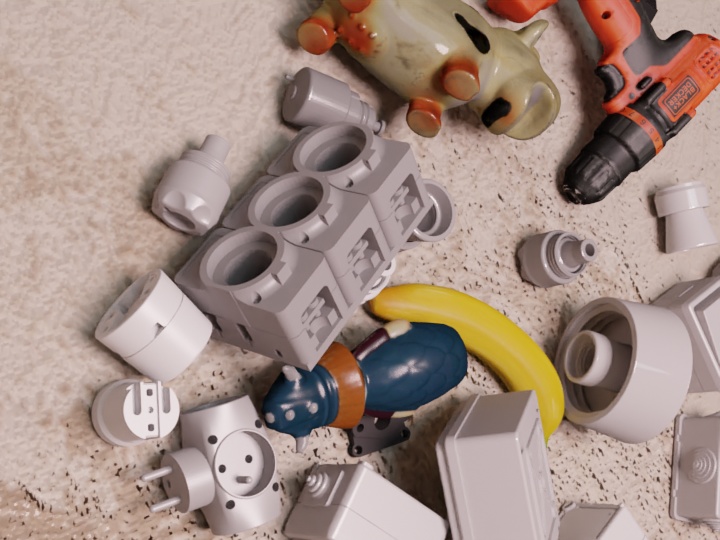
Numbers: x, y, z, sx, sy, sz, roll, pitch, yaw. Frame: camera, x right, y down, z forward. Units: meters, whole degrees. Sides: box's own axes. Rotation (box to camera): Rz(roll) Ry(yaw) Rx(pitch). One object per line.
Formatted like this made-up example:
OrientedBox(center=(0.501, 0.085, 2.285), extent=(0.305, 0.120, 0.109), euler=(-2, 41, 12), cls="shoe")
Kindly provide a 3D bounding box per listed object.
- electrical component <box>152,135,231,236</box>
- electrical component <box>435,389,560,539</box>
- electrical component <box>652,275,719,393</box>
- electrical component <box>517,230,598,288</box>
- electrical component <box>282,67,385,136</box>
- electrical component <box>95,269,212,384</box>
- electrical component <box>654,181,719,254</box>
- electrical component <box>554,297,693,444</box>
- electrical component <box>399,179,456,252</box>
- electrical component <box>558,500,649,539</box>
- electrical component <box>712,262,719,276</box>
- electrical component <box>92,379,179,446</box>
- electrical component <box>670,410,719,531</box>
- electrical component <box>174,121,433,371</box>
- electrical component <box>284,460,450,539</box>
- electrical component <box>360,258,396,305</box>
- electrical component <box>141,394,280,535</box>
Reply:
OrientedBox(center=(-0.102, -0.056, 0.682), extent=(0.043, 0.043, 0.062), euler=(34, 64, -24), cls="electrical component")
OrientedBox(center=(0.097, 0.147, 0.728), extent=(0.109, 0.056, 0.108), euler=(-32, 112, -72), cls="electrical component")
OrientedBox(center=(0.294, 0.060, 0.906), extent=(0.062, 0.061, 0.096), euler=(-30, 98, -33), cls="electrical component")
OrientedBox(center=(0.155, -0.010, 0.829), extent=(0.043, 0.062, 0.043), euler=(7, 78, -32), cls="electrical component")
OrientedBox(center=(-0.018, -0.111, 0.749), extent=(0.078, 0.040, 0.040), euler=(18, 72, -29), cls="electrical component")
OrientedBox(center=(-0.123, 0.035, 0.646), extent=(0.047, 0.055, 0.055), euler=(46, 60, -22), cls="electrical component")
OrientedBox(center=(0.281, -0.045, 0.927), extent=(0.045, 0.045, 0.055), euler=(-9, 86, -34), cls="electrical component")
OrientedBox(center=(0.190, 0.072, 0.813), extent=(0.060, 0.108, 0.108), euler=(17, 72, -23), cls="electrical component")
OrientedBox(center=(0.034, -0.037, 0.759), extent=(0.045, 0.055, 0.045), euler=(7, 78, -32), cls="electrical component")
OrientedBox(center=(0.173, 0.217, 0.798), extent=(0.096, 0.062, 0.061), euler=(-43, 105, -31), cls="electrical component")
OrientedBox(center=(0.357, 0.008, 0.947), extent=(0.080, 0.080, 0.051), euler=(-35, 106, -32), cls="electrical component")
OrientedBox(center=(-0.132, 0.084, 0.635), extent=(0.040, 0.046, 0.040), euler=(7, 77, -32), cls="electrical component")
OrientedBox(center=(0.312, 0.172, 0.905), extent=(0.100, 0.048, 0.099), euler=(17, 72, -29), cls="electrical component")
OrientedBox(center=(-0.034, -0.022, 0.681), extent=(0.150, 0.089, 0.061), euler=(-53, 139, -29), cls="electrical component")
OrientedBox(center=(-0.002, 0.166, 0.694), extent=(0.096, 0.062, 0.061), euler=(38, 63, -22), cls="electrical component")
OrientedBox(center=(0.000, 0.000, 0.726), extent=(0.048, 0.062, 0.048), euler=(6, 78, -32), cls="electrical component")
OrientedBox(center=(-0.094, 0.123, 0.653), extent=(0.079, 0.044, 0.077), euler=(-15, 89, -34), cls="electrical component")
